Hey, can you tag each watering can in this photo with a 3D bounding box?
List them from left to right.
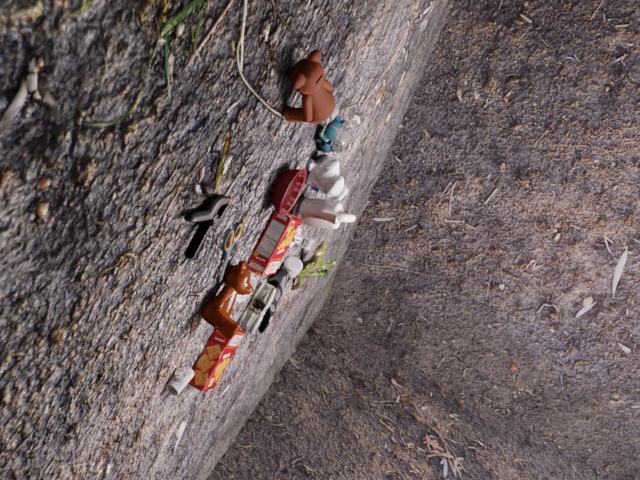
[{"bbox_3d":[0.006,-0.092,1.820,0.348,0.224,0.103,-15,113,-76],"label":"watering can"}]

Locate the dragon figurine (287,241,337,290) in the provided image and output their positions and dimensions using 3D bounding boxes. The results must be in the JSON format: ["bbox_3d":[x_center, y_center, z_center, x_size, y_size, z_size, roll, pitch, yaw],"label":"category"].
[{"bbox_3d":[-0.077,0.144,2.437,0.403,0.124,0.244,-48,157,29],"label":"dragon figurine"}]

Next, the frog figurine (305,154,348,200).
[{"bbox_3d":[0.035,-0.218,1.789,0.125,0.160,0.134,-50,164,-57],"label":"frog figurine"}]
